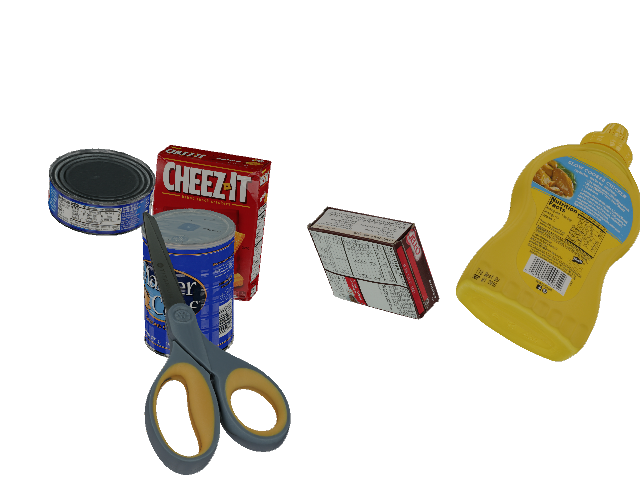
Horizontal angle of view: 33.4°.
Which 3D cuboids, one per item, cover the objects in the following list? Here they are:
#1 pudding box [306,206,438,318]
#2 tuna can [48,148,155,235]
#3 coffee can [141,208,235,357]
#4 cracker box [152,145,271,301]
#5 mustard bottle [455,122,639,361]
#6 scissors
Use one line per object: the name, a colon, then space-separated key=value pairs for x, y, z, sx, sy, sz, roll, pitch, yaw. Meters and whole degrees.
pudding box: x=0.049 y=0.020 z=1.005 sx=0.114 sy=0.090 sz=0.039 roll=11 pitch=43 yaw=41
tuna can: x=-0.180 y=-0.040 z=0.877 sx=0.086 sy=0.034 sz=0.086 roll=8 pitch=33 yaw=-6
coffee can: x=-0.147 y=0.047 z=1.193 sx=0.103 sy=0.140 sz=0.103 roll=2 pitch=23 yaw=-1
cracker box: x=-0.171 y=-0.024 z=1.625 sx=0.164 sy=0.214 sz=0.072 roll=10 pitch=18 yaw=7
mustard bottle: x=0.182 y=-0.013 z=0.783 sx=0.096 sy=0.191 sz=0.058 roll=32 pitch=-24 yaw=4
scissors: x=-0.069 y=0.059 z=0.674 sx=0.096 sy=0.202 sz=0.016 roll=9 pitch=-46 yaw=-15
